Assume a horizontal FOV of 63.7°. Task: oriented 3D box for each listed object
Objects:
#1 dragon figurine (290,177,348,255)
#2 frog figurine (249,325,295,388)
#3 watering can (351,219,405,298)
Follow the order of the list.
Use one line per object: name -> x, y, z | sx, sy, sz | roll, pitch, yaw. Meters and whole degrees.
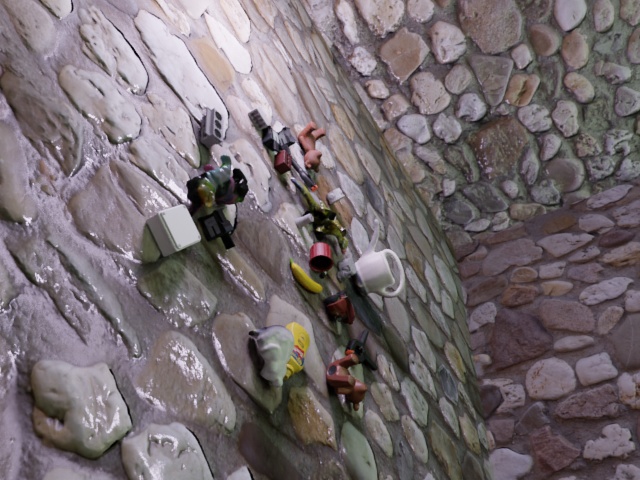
dragon figurine -> 0.007, -0.110, 2.183 | 0.408, 0.122, 0.245 | 58, 7, -7
frog figurine -> -0.122, 0.327, 1.454 | 0.134, 0.122, 0.163 | 65, 2, -56
watering can -> 0.234, 0.101, 2.273 | 0.103, 0.224, 0.350 | 43, 24, -80
